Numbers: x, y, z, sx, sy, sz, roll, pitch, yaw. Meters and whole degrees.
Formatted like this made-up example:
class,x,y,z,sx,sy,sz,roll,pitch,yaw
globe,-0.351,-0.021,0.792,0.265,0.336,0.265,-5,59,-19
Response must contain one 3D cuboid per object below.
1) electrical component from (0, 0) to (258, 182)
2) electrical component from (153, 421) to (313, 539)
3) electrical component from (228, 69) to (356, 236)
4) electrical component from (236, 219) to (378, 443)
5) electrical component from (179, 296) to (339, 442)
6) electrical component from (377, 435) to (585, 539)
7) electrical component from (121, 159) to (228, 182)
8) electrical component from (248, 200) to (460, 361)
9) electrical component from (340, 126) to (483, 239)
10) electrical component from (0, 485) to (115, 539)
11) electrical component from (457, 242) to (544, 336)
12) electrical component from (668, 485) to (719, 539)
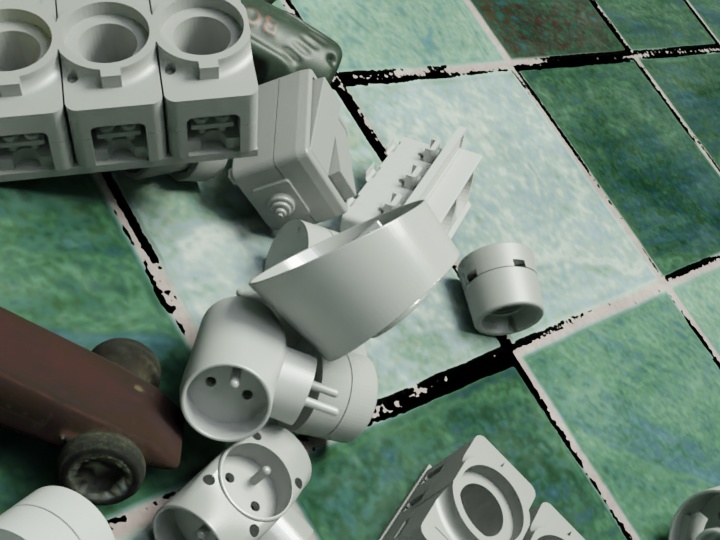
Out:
class,x,y,z,sx,sy,sz,roll,pitch,yaw
electrical component,-0.136,-0.108,0.589,0.150,0.061,0.089,-7,58,-11
electrical component,-0.050,0.126,0.534,0.079,0.044,0.077,48,39,2
electrical component,-0.040,-0.071,0.680,0.061,0.061,0.096,55,26,-44
electrical component,-0.038,0.029,0.620,0.074,0.052,0.138,17,47,-31
electrical component,-0.047,0.055,0.546,0.079,0.044,0.077,21,21,-10
electrical component,0.052,0.183,0.565,0.105,0.060,0.186,46,39,-1
electrical component,-0.113,-0.076,0.649,0.055,0.045,0.045,-2,59,-43
electrical component,0.000,0.000,0.562,0.064,0.099,0.099,50,39,-5
electrical component,0.033,-0.041,0.730,0.063,0.078,0.121,19,38,13
electrical component,-0.113,0.160,0.434,0.138,0.052,0.074,50,30,3
electrical component,0.100,0.015,0.757,0.055,0.055,0.047,13,53,-34
electrical component,0.257,0.190,0.718,0.064,0.099,0.099,2,56,-33
